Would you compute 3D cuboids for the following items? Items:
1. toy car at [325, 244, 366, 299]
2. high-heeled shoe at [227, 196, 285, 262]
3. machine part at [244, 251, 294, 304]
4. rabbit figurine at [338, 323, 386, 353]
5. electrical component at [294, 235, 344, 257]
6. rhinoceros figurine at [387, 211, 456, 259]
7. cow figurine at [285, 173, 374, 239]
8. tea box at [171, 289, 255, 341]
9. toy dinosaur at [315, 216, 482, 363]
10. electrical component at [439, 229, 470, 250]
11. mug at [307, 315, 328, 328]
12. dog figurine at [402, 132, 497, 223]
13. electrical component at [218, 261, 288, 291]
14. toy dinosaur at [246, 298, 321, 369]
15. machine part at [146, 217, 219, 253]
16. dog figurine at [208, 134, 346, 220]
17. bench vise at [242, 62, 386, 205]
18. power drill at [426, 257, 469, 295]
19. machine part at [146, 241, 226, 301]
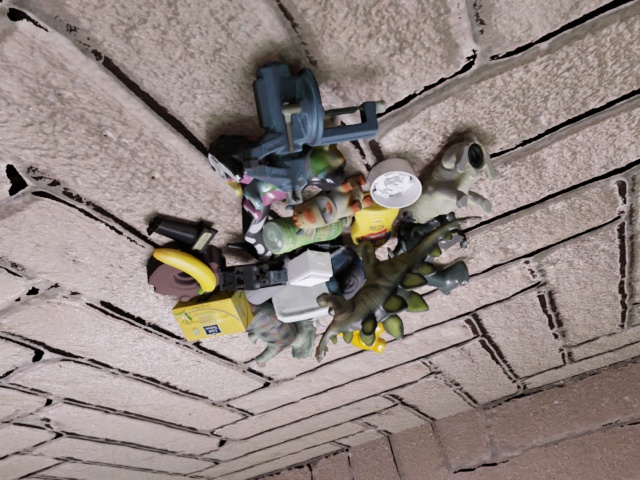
[{"bbox_3d":[0.049,0.075,1.289,0.109,0.103,0.161,-35,121,-8],"label":"toy car"},{"bbox_3d":[-0.099,-0.030,1.116,0.145,0.086,0.248,5,148,-28],"label":"high-heeled shoe"},{"bbox_3d":[-0.107,0.085,1.281,0.243,0.079,0.079,-33,141,29],"label":"machine part"},{"bbox_3d":[0.133,0.247,1.566,0.162,0.122,0.173,18,161,-6],"label":"rabbit figurine"},{"bbox_3d":[-0.002,-0.004,1.189,0.119,0.075,0.047,0,145,-11],"label":"electrical component"},{"bbox_3d":[0.228,-0.009,1.232,0.073,0.112,0.190,-17,147,-56],"label":"rhinoceros figurine"},{"bbox_3d":[0.018,-0.068,1.033,0.127,0.085,0.195,-22,-175,24],"label":"cow figurine"},{"bbox_3d":[-0.256,0.176,1.291,0.170,0.068,0.098,-15,110,21],"label":"tea box"},{"bbox_3d":[0.146,0.098,1.163,0.471,0.199,0.105,-51,137,8],"label":"toy dinosaur"},{"bbox_3d":[0.320,-0.003,1.324,0.102,0.045,0.078,21,132,-40],"label":"electrical component"},{"bbox_3d":[0.017,0.180,1.443,0.107,0.109,0.080,-6,150,-31],"label":"mug"},{"bbox_3d":[0.246,-0.122,1.101,0.121,0.172,0.191,20,168,-34],"label":"dog figurine"},{"bbox_3d":[-0.140,0.079,1.186,0.134,0.058,0.115,-5,-179,36],"label":"electrical component"},{"bbox_3d":[-0.139,0.216,1.428,0.192,0.131,0.404,-29,135,10],"label":"toy dinosaur"},{"bbox_3d":[-0.284,-0.013,1.106,0.139,0.039,0.084,15,131,-33],"label":"machine part"},{"bbox_3d":[-0.062,-0.144,0.944,0.219,0.191,0.108,-36,170,-17],"label":"dog figurine"},{"bbox_3d":[-0.004,-0.172,0.848,0.241,0.223,0.129,-12,179,-16],"label":"bench vise"},{"bbox_3d":[0.290,0.083,1.400,0.207,0.086,0.232,5,149,-33],"label":"power drill"},{"bbox_3d":[-0.301,0.071,1.215,0.179,0.056,0.179,-9,145,-6],"label":"machine part"}]
